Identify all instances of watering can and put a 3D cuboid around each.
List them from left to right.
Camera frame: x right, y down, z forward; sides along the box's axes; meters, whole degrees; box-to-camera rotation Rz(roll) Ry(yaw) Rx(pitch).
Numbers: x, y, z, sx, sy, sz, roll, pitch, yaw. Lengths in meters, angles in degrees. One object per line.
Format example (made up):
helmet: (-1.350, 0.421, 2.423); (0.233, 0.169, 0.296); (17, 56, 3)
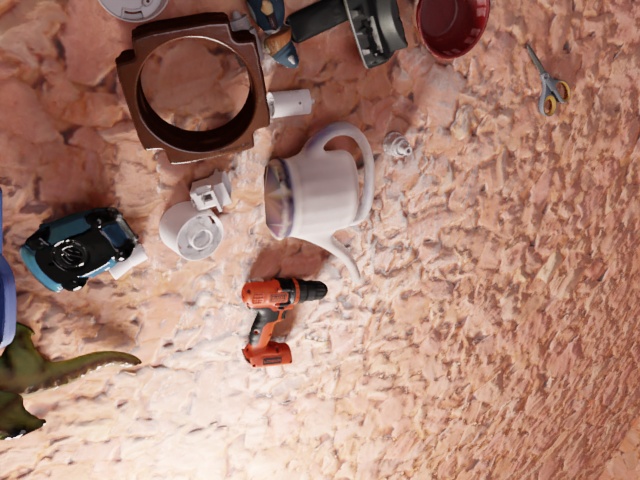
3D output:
watering can: (0.003, -0.049, 0.972); (0.225, 0.105, 0.341); (-11, 117, -23)

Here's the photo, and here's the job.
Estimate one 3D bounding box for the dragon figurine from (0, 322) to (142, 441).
dragon figurine: (-0.463, 0.226, 0.773); (0.409, 0.246, 0.121); (8, 106, -29)
